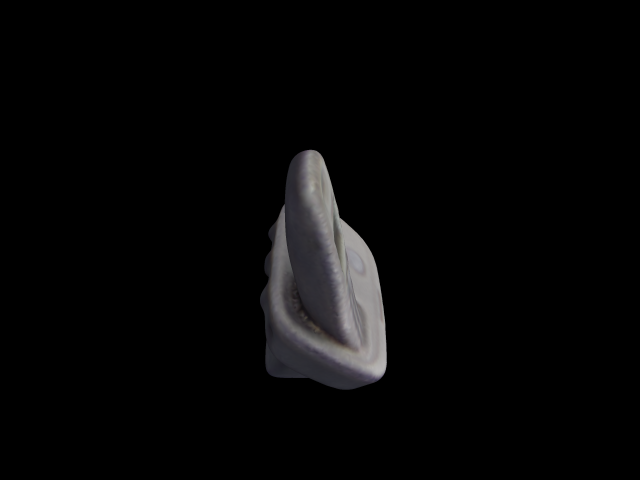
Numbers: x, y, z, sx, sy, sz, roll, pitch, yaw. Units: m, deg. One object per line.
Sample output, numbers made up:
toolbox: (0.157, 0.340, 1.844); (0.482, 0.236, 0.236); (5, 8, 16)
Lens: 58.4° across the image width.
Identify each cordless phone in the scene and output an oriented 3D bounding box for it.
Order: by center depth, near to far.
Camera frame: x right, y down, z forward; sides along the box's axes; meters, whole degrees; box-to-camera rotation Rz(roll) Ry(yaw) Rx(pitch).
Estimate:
cordless phone: (0.004, 0.001, 0.400); (0.094, 0.185, 0.147); (-2, 43, -2)
